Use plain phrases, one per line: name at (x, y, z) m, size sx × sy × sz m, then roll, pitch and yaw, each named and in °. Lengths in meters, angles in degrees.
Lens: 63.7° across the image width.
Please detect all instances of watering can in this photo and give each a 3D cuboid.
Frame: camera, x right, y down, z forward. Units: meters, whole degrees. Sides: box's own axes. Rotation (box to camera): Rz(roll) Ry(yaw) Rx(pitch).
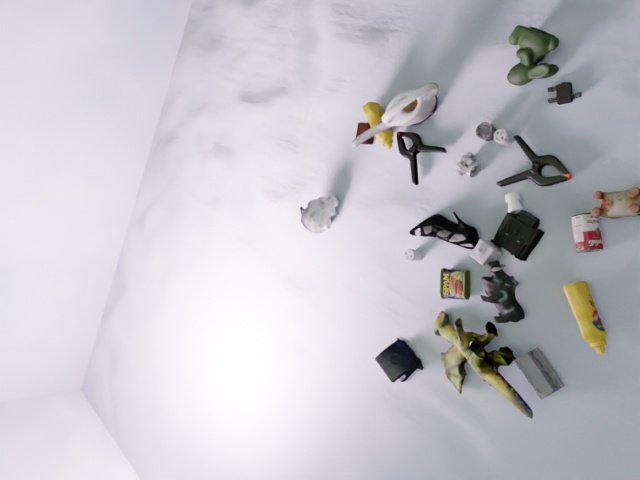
watering can at (0.275, -0.433, 1.785) m, size 0.343 × 0.104 × 0.226 m, roll -33°, pitch -8°, yaw 34°

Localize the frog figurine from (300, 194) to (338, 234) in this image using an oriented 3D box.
frog figurine at (0.006, -0.103, 2.045) m, size 0.158 × 0.136 × 0.125 m, roll -25°, pitch 11°, yaw 28°

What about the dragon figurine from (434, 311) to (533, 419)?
dragon figurine at (0.466, 0.383, 1.570) m, size 0.122 × 0.419 × 0.237 m, roll -7°, pitch -36°, yaw -23°
